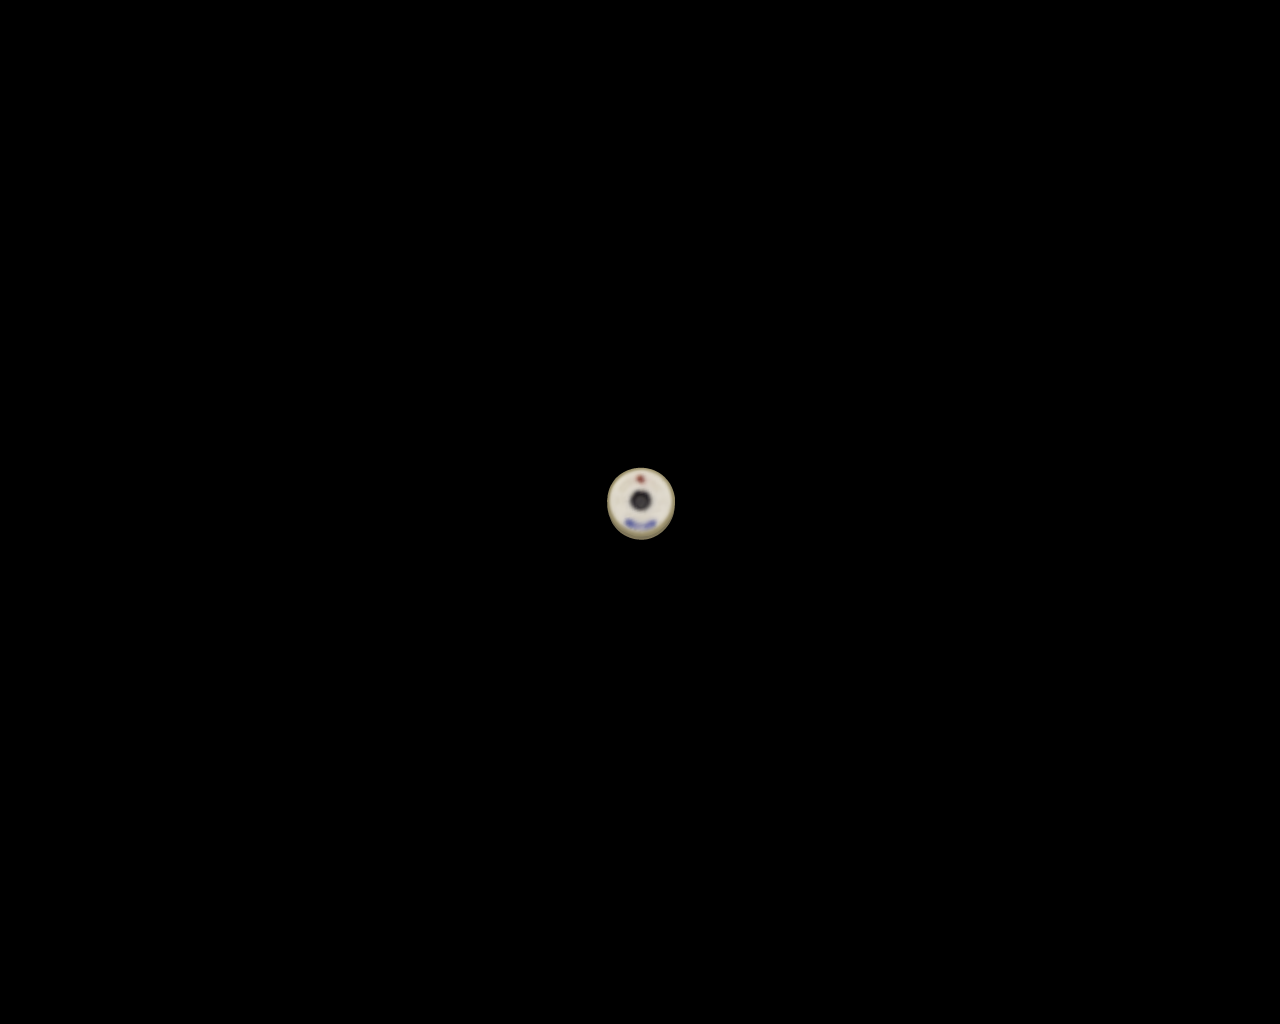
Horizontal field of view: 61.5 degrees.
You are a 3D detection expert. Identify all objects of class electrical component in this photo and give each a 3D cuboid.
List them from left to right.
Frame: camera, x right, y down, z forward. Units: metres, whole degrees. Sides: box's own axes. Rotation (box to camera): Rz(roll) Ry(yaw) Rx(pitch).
[{"bbox_3d":[0.001,-0.003,0.650,0.040,0.040,0.078,0,-7,0],"label":"electrical component"}]
